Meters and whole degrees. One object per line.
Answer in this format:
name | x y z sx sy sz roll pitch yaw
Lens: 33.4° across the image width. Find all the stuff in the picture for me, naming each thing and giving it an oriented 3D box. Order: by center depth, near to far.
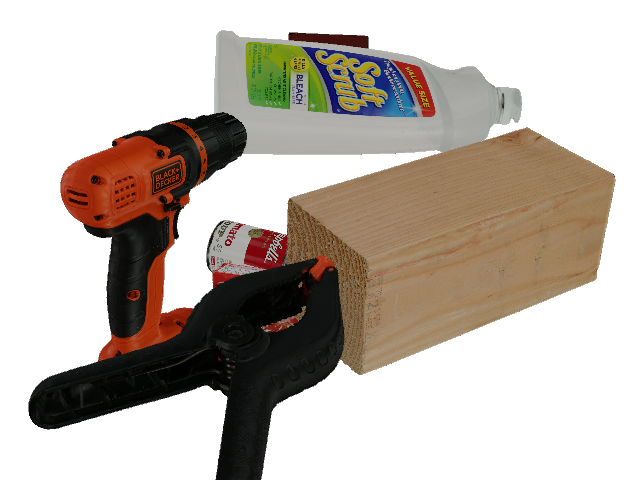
clamp | -0.036 0.064 0.505 0.120 0.039 0.171 33 48 29
wood block | 0.087 0.002 0.720 0.205 0.090 0.091 -18 36 -29
power drill | -0.115 0.005 0.802 0.057 0.188 0.184 12 25 31
bleach bottle | 0.039 -0.120 0.884 0.250 0.102 0.068 0 -29 -4
gelatin box | -0.057 0.064 0.999 0.089 0.073 0.030 8 18 18
foam brick | 0.008 -0.191 1.123 0.078 0.051 0.053 1 11 -10
soup can | -0.075 0.019 1.264 0.102 0.068 0.068 14 5 20
